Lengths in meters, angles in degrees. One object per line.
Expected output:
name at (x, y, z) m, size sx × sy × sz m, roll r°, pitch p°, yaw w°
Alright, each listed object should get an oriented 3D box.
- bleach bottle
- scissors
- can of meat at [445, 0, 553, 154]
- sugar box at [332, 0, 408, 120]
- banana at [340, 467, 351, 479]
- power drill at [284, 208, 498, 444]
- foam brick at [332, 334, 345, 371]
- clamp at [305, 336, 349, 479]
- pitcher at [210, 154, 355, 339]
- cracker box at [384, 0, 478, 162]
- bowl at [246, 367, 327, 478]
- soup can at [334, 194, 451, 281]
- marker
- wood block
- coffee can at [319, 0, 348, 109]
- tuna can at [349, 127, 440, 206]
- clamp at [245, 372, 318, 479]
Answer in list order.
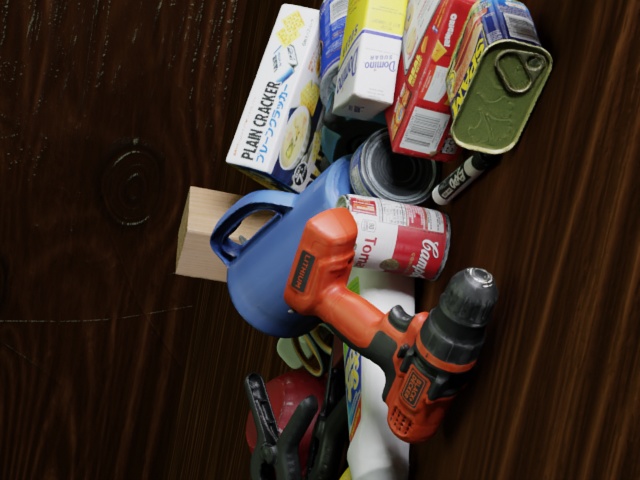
bleach bottle at (0.058, 0.140, 1.031) m, size 0.103 × 0.068 × 0.251 m, roll 118°, pitch 156°, yaw -58°
scissors at (-0.029, 0.076, 1.314) m, size 0.096 × 0.016 × 0.202 m, roll -18°, pitch 99°, yaw 46°
can of meat at (0.141, -0.136, 0.867) m, size 0.084 × 0.057 × 0.102 m, roll -91°, pitch 16°, yaw -51°
sugar box at (0.051, -0.210, 1.021) m, size 0.093 × 0.048 × 0.176 m, roll 161°, pitch 120°, yaw -78°
banana at (0.019, 0.292, 1.169) m, size 0.069 × 0.037 × 0.198 m, roll -62°, pitch 1°, yaw -37°
power drill at (0.056, 0.056, 0.900) m, size 0.188 × 0.057 × 0.185 m, roll 44°, pitch 132°, yaw 31°
foam brick at (0.045, 0.098, 1.143) m, size 0.051 × 0.053 × 0.078 m, roll 119°, pitch 156°, yaw -58°
clamp at (0.015, 0.207, 1.237) m, size 0.164 × 0.036 × 0.210 m, roll -92°, pitch 15°, yaw -58°
pitcher at (-0.008, 0.001, 1.175) m, size 0.243 × 0.149 × 0.145 m, roll -44°, pitch 63°, yaw 51°
cracker box at (0.113, -0.200, 1.014) m, size 0.213 × 0.072 × 0.164 m, roll -95°, pitch 19°, yaw -52°
bowl at (-0.047, 0.229, 1.354) m, size 0.162 × 0.055 × 0.162 m, roll -45°, pitch 31°, yaw 36°
soup can at (0.064, -0.003, 1.010) m, size 0.068 × 0.102 × 0.068 m, roll -171°, pitch 90°, yaw -78°
marker at (0.129, -0.058, 0.949) m, size 0.121 × 0.020 × 0.020 m, roll 133°, pitch 145°, yaw -68°
wood block at (-0.086, 0.003, 1.454) m, size 0.090 × 0.206 × 0.091 m, roll -93°, pitch 17°, yaw -46°
coffee can at (0.050, -0.217, 1.241) m, size 0.103 × 0.102 × 0.140 m, roll 112°, pitch 163°, yaw -46°
tuna can at (0.074, -0.068, 1.053) m, size 0.034 × 0.086 × 0.086 m, roll 136°, pitch 141°, yaw -68°
clamp at (-0.044, 0.247, 1.263) m, size 0.120 × 0.039 × 0.171 m, roll 2°, pitch 97°, yaw 54°
